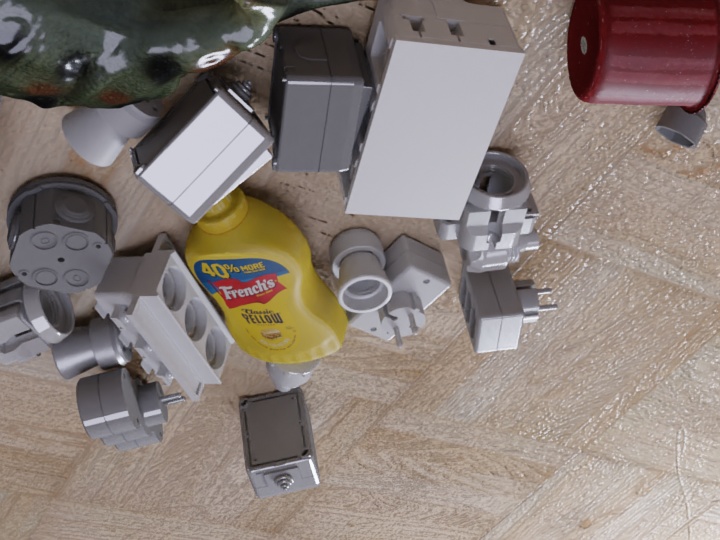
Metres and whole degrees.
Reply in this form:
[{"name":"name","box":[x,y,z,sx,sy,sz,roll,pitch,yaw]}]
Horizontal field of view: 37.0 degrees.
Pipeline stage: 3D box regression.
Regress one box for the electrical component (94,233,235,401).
[{"name":"electrical component","box":[-0.157,0.040,0.866,0.063,0.078,0.121,-1,142,21]}]

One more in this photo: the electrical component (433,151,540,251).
[{"name":"electrical component","box":[0.100,-0.054,0.831,0.078,0.058,0.057,-5,140,-10]}]

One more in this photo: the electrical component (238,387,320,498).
[{"name":"electrical component","box":[-0.074,0.168,1.001,0.062,0.096,0.061,-12,138,-1]}]

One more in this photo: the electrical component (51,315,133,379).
[{"name":"electrical component","box":[-0.222,0.063,0.892,0.055,0.045,0.045,-14,138,2]}]

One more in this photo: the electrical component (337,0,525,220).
[{"name":"electrical component","box":[0.043,-0.112,0.752,0.089,0.061,0.150,3,136,-16]}]

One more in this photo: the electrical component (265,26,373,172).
[{"name":"electrical component","box":[-0.030,-0.111,0.736,0.061,0.061,0.096,-1,137,-12]}]

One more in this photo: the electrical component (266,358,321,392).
[{"name":"electrical component","box":[-0.063,0.085,0.954,0.048,0.048,0.062,3,142,-16]}]

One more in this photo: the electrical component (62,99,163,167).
[{"name":"electrical component","box":[-0.167,-0.103,0.726,0.055,0.045,0.045,-36,133,23]}]

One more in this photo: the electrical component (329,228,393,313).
[{"name":"electrical component","box":[0.000,0.000,0.867,0.045,0.055,0.045,-7,138,-6]}]

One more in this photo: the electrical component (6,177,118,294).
[{"name":"electrical component","box":[-0.220,-0.025,0.793,0.080,0.051,0.080,-7,137,-6]}]

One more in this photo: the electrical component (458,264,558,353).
[{"name":"electrical component","box":[0.130,0.028,0.920,0.077,0.065,0.047,-6,137,-7]}]

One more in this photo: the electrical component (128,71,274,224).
[{"name":"electrical component","box":[-0.101,-0.086,0.726,0.096,0.061,0.061,-45,116,5]}]

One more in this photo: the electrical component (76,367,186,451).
[{"name":"electrical component","box":[-0.187,0.118,0.925,0.074,0.052,0.138,-14,164,-1]}]

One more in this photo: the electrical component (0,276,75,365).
[{"name":"electrical component","box":[-0.263,0.036,0.844,0.057,0.058,0.078,-19,137,12]}]

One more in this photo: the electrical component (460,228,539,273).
[{"name":"electrical component","box":[0.114,-0.022,0.879,0.062,0.043,0.043,-7,138,-7]}]

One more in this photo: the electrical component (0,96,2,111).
[{"name":"electrical component","box":[-0.312,-0.095,0.688,0.150,0.061,0.089,8,134,-21]}]

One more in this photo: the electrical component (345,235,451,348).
[{"name":"electrical component","box":[0.033,0.030,0.891,0.047,0.075,0.083,24,127,-33]}]
